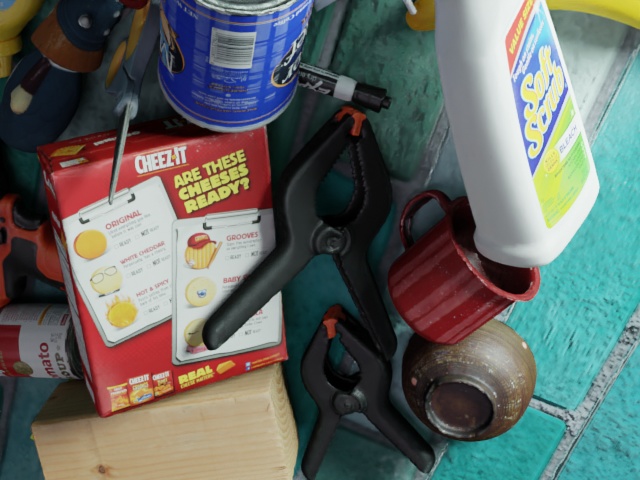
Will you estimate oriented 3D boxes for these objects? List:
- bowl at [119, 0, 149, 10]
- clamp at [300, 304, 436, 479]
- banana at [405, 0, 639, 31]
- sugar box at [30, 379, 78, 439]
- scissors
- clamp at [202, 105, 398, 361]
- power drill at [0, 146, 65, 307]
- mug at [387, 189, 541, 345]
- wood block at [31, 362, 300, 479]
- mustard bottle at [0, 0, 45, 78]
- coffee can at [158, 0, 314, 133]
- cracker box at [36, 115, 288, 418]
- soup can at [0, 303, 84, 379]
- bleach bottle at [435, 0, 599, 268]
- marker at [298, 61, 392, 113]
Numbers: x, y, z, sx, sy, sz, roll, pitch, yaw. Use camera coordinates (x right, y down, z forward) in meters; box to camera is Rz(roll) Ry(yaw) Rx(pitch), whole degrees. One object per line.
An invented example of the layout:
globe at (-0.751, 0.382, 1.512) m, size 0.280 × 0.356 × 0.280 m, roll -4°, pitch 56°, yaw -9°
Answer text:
bowl at (-0.137, -0.242, 0.724) m, size 0.055 × 0.162 × 0.162 m, roll -31°, pitch 112°, yaw -18°
clamp at (0.019, 0.141, 0.925) m, size 0.120 × 0.039 × 0.171 m, roll -18°, pitch 106°, yaw 12°
banana at (0.157, -0.161, 0.719) m, size 0.198 × 0.037 × 0.070 m, roll 11°, pitch 120°, yaw 11°
sugar box at (-0.177, 0.199, 1.015) m, size 0.176 × 0.048 × 0.093 m, roll 35°, pitch 120°, yaw -3°
scissors at (-0.145, -0.095, 0.772) m, size 0.016 × 0.201 × 0.096 m, roll 21°, pitch 150°, yaw -22°
clamp at (-0.005, 0.001, 0.822) m, size 0.164 × 0.036 × 0.210 m, roll -1°, pitch 110°, yaw -21°
power drill at (-0.227, -0.015, 0.908) m, size 0.188 × 0.057 × 0.184 m, roll 10°, pitch 119°, yaw 13°
mug at (0.099, 0.017, 0.813) m, size 0.082 × 0.093 × 0.117 m, roll -43°, pitch 71°, yaw 36°
wood block at (-0.129, 0.166, 0.924) m, size 0.206 × 0.090 × 0.091 m, roll -9°, pitch 106°, yaw 7°
mustard bottle at (-0.254, -0.215, 0.801) m, size 0.096 × 0.058 × 0.192 m, roll 6°, pitch 119°, yaw 11°
coffee can at (-0.057, -0.151, 0.717) m, size 0.103 × 0.102 × 0.140 m, roll 24°, pitch 154°, yaw 3°
cracker box at (-0.118, 0.015, 0.836) m, size 0.164 × 0.072 × 0.214 m, roll -16°, pitch 119°, yaw -20°
soup can at (-0.256, 0.091, 0.967) m, size 0.102 × 0.068 × 0.068 m, roll 0°, pitch 118°, yaw 16°
bleach bottle at (0.116, -0.105, 0.692) m, size 0.068 × 0.102 × 0.250 m, roll 14°, pitch 142°, yaw 41°
marker at (-0.004, -0.121, 0.800) m, size 0.121 × 0.020 × 0.020 m, roll 19°, pitch 122°, yaw 6°
